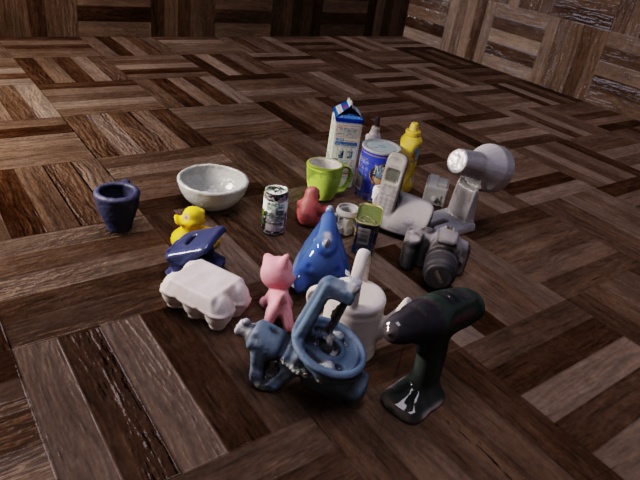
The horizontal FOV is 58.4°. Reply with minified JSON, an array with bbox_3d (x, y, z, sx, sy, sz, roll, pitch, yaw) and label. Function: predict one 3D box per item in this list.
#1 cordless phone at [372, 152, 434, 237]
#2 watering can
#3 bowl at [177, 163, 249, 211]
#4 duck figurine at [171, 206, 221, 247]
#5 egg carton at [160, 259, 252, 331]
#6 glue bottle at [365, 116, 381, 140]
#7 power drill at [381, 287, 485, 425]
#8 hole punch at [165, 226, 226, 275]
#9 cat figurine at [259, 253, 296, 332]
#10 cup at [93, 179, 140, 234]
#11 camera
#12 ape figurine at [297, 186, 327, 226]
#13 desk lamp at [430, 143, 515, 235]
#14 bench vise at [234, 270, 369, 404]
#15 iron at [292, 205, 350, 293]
[{"bbox_3d":[0.200,-0.104,1.345,0.147,0.185,0.094,20,32,18],"label":"cordless phone"},{"bbox_3d":[0.066,0.104,0.945,0.173,0.194,0.101,4,30,-8],"label":"watering can"},{"bbox_3d":[-0.253,-0.115,1.353,0.167,0.075,0.167,7,30,-4],"label":"bowl"},{"bbox_3d":[-0.257,-0.029,1.194,0.105,0.086,0.077,2,31,-12],"label":"duck figurine"},{"bbox_3d":[-0.201,0.095,1.014,0.150,0.069,0.107,22,32,21],"label":"egg carton"},{"bbox_3d":[0.149,-0.269,1.625,0.037,0.173,0.078,-7,33,-24],"label":"glue bottle"},{"bbox_3d":[0.156,0.165,0.850,0.075,0.208,0.230,31,37,33],"label":"power drill"},{"bbox_3d":[-0.242,0.019,1.111,0.101,0.091,0.109,13,30,7],"label":"hole punch"},{"bbox_3d":[-0.074,0.082,1.022,0.067,0.118,0.127,2,31,-11],"label":"cat figurine"},{"bbox_3d":[-0.423,-0.070,1.210,0.092,0.095,0.117,6,30,-5],"label":"cup"},{"bbox_3d":[0.242,0.033,1.207,0.143,0.101,0.137,14,30,9],"label":"camera"},{"bbox_3d":[-0.019,-0.084,1.346,0.077,0.092,0.076,24,33,24],"label":"ape figurine"},{"bbox_3d":[0.361,-0.129,1.402,0.204,0.213,0.117,-15,38,-35],"label":"desk lamp"},{"bbox_3d":[-0.020,0.140,0.834,0.207,0.220,0.121,4,30,-9],"label":"bench vise"},{"bbox_3d":[0.011,0.004,1.153,0.118,0.141,0.258,8,30,-2],"label":"iron"}]
